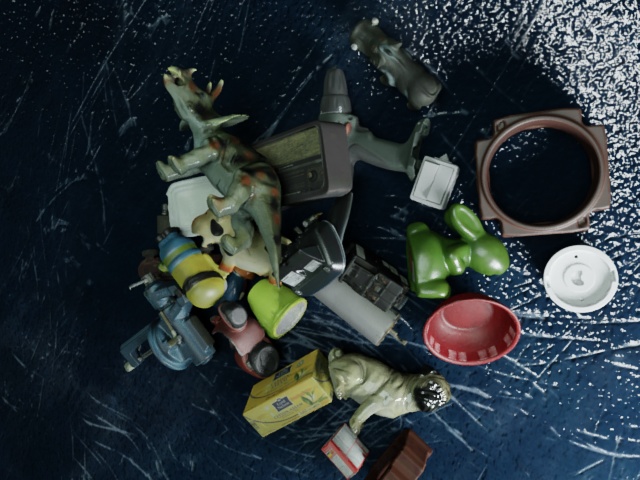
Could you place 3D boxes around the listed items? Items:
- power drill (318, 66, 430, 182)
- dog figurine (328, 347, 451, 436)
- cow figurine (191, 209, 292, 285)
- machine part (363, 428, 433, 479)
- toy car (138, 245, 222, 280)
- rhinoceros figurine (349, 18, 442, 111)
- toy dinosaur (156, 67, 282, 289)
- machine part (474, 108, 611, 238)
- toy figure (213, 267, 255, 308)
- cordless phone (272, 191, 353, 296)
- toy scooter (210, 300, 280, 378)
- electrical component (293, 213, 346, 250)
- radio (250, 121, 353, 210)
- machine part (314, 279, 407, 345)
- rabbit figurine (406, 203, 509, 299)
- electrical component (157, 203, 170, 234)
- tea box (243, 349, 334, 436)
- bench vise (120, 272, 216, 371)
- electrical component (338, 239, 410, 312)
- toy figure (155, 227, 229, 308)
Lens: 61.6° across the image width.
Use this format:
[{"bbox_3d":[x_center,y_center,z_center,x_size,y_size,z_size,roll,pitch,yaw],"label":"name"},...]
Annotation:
[{"bbox_3d":[0.091,-0.196,0.982,0.207,0.086,0.231,10,97,15],"label":"power drill"},{"bbox_3d":[0.126,0.252,0.992,0.191,0.121,0.172,-26,88,5],"label":"dog figurine"},{"bbox_3d":[-0.149,-0.002,1.017,0.195,0.085,0.127,17,97,-4],"label":"cow figurine"},{"bbox_3d":[0.126,0.421,0.953,0.056,0.179,0.179,39,104,11],"label":"machine part"},{"bbox_3d":[-0.300,0.059,1.145,0.202,0.053,0.089,-4,89,20],"label":"toy car"},{"bbox_3d":[0.130,-0.307,0.946,0.190,0.112,0.073,46,108,4],"label":"rhinoceros figurine"},{"bbox_3d":[-0.145,-0.113,0.944,0.192,0.131,0.405,-39,86,-25],"label":"toy dinosaur"},{"bbox_3d":[0.362,-0.108,0.888,0.202,0.087,0.200,-4,91,18],"label":"machine part"},{"bbox_3d":[-0.169,0.072,1.096,0.154,0.064,0.058,-54,38,9],"label":"toy figure"},{"bbox_3d":[-0.002,-0.002,0.970,0.088,0.184,0.146,32,140,-14],"label":"cordless phone"},{"bbox_3d":[-0.162,0.196,1.077,0.135,0.075,0.183,-6,119,52],"label":"toy scooter"},{"bbox_3d":[0.001,-0.005,1.039,0.078,0.045,0.102,-41,79,15],"label":"electrical component"},{"bbox_3d":[-0.050,-0.129,0.996,0.230,0.073,0.131,-10,89,44],"label":"radio"},{"bbox_3d":[0.063,0.117,1.007,0.243,0.079,0.079,37,104,13],"label":"machine part"},{"bbox_3d":[0.239,0.020,0.940,0.170,0.121,0.159,-5,85,1],"label":"rabbit figurine"},{"bbox_3d":[-0.321,-0.033,1.163,0.063,0.021,0.094,0,92,19],"label":"electrical component"},{"bbox_3d":[-0.057,0.295,1.039,0.170,0.098,0.068,-34,104,16],"label":"tea box"},{"bbox_3d":[-0.337,0.190,1.117,0.240,0.129,0.223,-36,101,20],"label":"bench vise"},{"bbox_3d":[0.098,0.068,0.964,0.134,0.115,0.058,34,106,-6],"label":"electrical component"},{"bbox_3d":[-0.258,0.055,1.052,0.180,0.089,0.082,50,121,10],"label":"toy figure"}]
